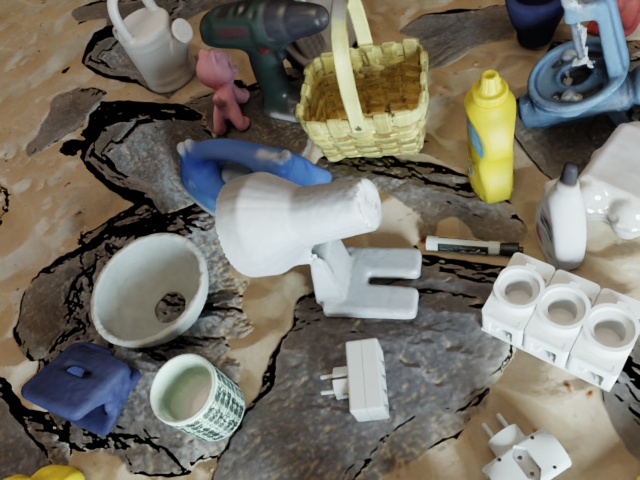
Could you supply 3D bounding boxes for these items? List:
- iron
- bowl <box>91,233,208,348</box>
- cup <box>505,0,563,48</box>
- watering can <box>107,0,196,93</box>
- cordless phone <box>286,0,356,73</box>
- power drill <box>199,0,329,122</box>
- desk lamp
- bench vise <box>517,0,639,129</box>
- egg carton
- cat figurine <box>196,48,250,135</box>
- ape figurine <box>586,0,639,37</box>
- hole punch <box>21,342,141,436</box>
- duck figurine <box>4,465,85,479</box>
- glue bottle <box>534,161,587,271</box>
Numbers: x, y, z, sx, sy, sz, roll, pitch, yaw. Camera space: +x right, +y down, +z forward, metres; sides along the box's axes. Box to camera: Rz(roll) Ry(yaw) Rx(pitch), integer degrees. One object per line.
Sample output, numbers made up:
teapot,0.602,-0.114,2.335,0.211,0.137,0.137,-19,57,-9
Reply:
iron,-0.123,-0.098,0.821,0.257,0.142,0.119,12,64,23
bowl,-0.220,0.077,0.783,0.167,0.075,0.167,-7,58,12
cup,0.320,-0.349,0.870,0.091,0.095,0.117,-26,56,1
watering can,-0.295,-0.363,1.001,0.172,0.194,0.101,-5,58,14
cordless phone,-0.012,-0.373,0.928,0.093,0.185,0.148,25,69,28
power drill,-0.065,-0.279,0.873,0.228,0.209,0.076,16,66,25
desk lamp,0.006,0.002,0.677,0.202,0.214,0.118,-1,60,16
bench vise,0.357,-0.228,0.710,0.207,0.220,0.121,-12,57,9
egg carton,0.381,-0.076,0.701,0.107,0.069,0.150,33,73,30
cat figurine,-0.166,-0.257,0.944,0.067,0.118,0.127,-14,57,8
ape figurine,0.434,-0.342,0.833,0.076,0.092,0.077,-13,57,9
hole punch,-0.306,0.182,0.735,0.108,0.091,0.101,13,64,23
duck figurine,-0.340,0.302,0.675,0.104,0.086,0.077,-23,56,2
glue bottle,0.272,-0.033,0.644,0.037,0.173,0.078,-19,56,5
